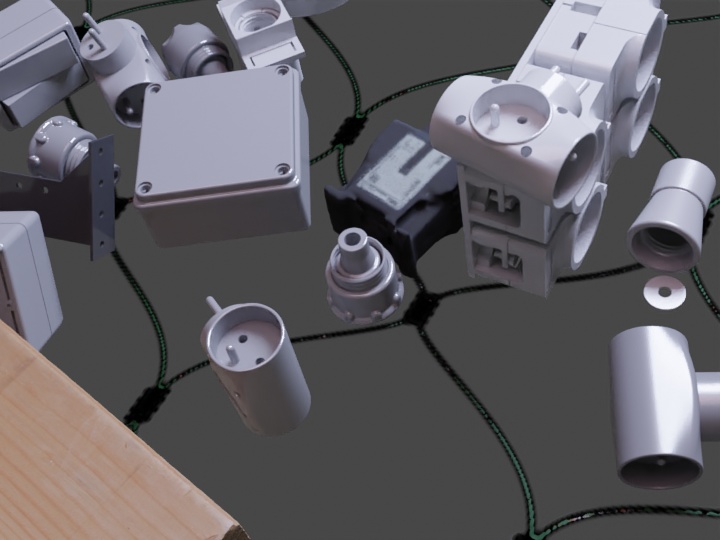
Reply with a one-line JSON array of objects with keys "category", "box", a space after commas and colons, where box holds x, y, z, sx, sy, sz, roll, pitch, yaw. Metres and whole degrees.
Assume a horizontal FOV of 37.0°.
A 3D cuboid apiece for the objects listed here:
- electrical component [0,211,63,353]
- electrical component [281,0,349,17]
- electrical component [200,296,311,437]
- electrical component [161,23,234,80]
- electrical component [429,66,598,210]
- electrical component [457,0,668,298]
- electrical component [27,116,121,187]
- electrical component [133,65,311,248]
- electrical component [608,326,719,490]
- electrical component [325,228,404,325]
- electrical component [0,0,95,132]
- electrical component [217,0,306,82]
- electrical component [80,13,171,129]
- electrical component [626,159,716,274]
[{"category": "electrical component", "box": [-0.227, 0.015, 0.669, 0.062, 0.096, 0.061, 0, 27, 10]}, {"category": "electrical component", "box": [-0.043, -0.242, 0.832, 0.108, 0.060, 0.108, -5, 53, 7]}, {"category": "electrical component", "box": [-0.066, 0.046, 0.616, 0.043, 0.077, 0.079, -33, 56, -13]}, {"category": "electrical component", "box": [-0.114, -0.151, 0.790, 0.043, 0.043, 0.062, -35, 57, -15]}, {"category": "electrical component", "box": [0.090, -0.079, 0.566, 0.077, 0.044, 0.079, 30, 65, 27]}, {"category": "electrical component", "box": [0.130, -0.087, 0.660, 0.060, 0.105, 0.186, 20, 60, 22]}, {"category": "electrical component", "box": [-0.197, -0.076, 0.751, 0.062, 0.048, 0.048, 25, 62, 17]}, {"category": "electrical component", "box": [-0.090, -0.077, 0.723, 0.109, 0.056, 0.108, -7, 53, 5]}, {"category": "electrical component", "box": [0.175, 0.073, 0.573, 0.079, 0.044, 0.077, -2, 54, 9]}, {"category": "electrical component", "box": [0.000, 0.000, 0.647, 0.048, 0.062, 0.048, -5, 54, 7]}, {"category": "electrical component", "box": [-0.255, -0.151, 0.804, 0.096, 0.061, 0.061, -36, 56, -16]}, {"category": "electrical component", "box": [-0.070, -0.164, 0.778, 0.042, 0.063, 0.081, -21, 54, -7]}, {"category": "electrical component", "box": [-0.176, -0.154, 0.781, 0.044, 0.079, 0.077, -30, 54, 4]}, {"category": "electrical component", "box": [0.192, -0.036, 0.653, 0.044, 0.044, 0.065, 16, 54, 20]}]
